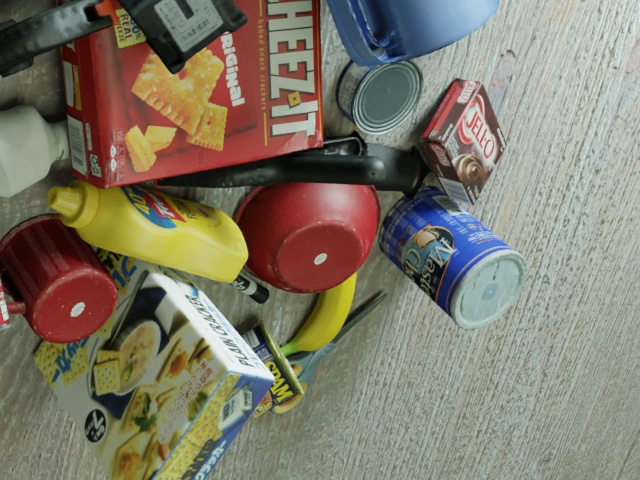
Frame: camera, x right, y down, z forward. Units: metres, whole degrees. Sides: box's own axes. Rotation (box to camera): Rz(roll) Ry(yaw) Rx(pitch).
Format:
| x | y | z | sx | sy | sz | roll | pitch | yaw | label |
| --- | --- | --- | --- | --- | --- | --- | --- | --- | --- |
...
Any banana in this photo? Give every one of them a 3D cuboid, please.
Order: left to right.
| x | y | z | sx | sy | sz | roll | pitch | yaw | label |
| --- | --- | --- | --- | --- | --- | --- | --- | --- | --- |
| 0.008 | 0.055 | 1.188 | 0.069 | 0.037 | 0.198 | -8 | 127 | -35 | banana |

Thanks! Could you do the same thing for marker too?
| x | y | z | sx | sy | sz | roll | pitch | yaw | label |
| --- | --- | --- | --- | --- | --- | --- | --- | --- | --- |
| -0.089 | 0.038 | 1.107 | 0.020 | 0.020 | 0.121 | -47 | 139 | 3 | marker |

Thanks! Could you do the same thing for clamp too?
| x | y | z | sx | sy | sz | roll | pitch | yaw | label |
| --- | --- | --- | --- | --- | --- | --- | --- | --- | --- |
| -0.228 | -0.136 | 0.764 | 0.171 | 0.120 | 0.039 | -21 | 110 | -6 | clamp |
| -0.045 | -0.067 | 0.967 | 0.209 | 0.165 | 0.036 | -5 | 102 | -12 | clamp |

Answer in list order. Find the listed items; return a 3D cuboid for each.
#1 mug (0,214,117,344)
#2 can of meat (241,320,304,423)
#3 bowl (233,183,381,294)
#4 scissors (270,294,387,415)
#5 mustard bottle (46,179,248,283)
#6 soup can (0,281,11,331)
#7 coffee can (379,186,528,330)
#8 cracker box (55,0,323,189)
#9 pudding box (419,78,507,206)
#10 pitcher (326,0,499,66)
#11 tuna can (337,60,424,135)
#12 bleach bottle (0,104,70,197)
| x | y | z | sx | sy | sz | roll | pitch | yaw | label |
| --- | --- | --- | --- | --- | --- | --- | --- | --- | --- |
| -0.240 | 0.039 | 0.936 | 0.117 | 0.082 | 0.093 | -7 | 127 | -35 | mug |
| -0.076 | 0.149 | 1.174 | 0.084 | 0.057 | 0.102 | -28 | 135 | -2 | can of meat |
| -0.007 | 0.001 | 1.084 | 0.162 | 0.055 | 0.162 | -9 | 130 | -12 | bowl |
| 0.002 | 0.143 | 1.274 | 0.201 | 0.016 | 0.096 | -29 | 139 | -17 | scissors |
| -0.158 | -0.016 | 0.947 | 0.191 | 0.096 | 0.058 | 18 | 112 | -46 | mustard bottle |
| -0.294 | 0.028 | 0.860 | 0.068 | 0.069 | 0.102 | -14 | 95 | -31 | soup can |
| 0.147 | 0.019 | 1.192 | 0.102 | 0.140 | 0.103 | -22 | 135 | -24 | coffee can |
| -0.100 | -0.142 | 0.874 | 0.213 | 0.072 | 0.164 | -14 | 113 | -32 | cracker box |
| 0.156 | -0.106 | 1.154 | 0.090 | 0.039 | 0.113 | -58 | 145 | -19 | pudding box |
| 0.040 | -0.264 | 0.833 | 0.145 | 0.149 | 0.243 | -26 | 118 | -2 | pitcher |
| 0.059 | -0.149 | 1.062 | 0.086 | 0.034 | 0.086 | -22 | 135 | -24 | tuna can |
| -0.303 | -0.069 | 0.810 | 0.250 | 0.068 | 0.103 | -12 | 133 | -35 | bleach bottle |
